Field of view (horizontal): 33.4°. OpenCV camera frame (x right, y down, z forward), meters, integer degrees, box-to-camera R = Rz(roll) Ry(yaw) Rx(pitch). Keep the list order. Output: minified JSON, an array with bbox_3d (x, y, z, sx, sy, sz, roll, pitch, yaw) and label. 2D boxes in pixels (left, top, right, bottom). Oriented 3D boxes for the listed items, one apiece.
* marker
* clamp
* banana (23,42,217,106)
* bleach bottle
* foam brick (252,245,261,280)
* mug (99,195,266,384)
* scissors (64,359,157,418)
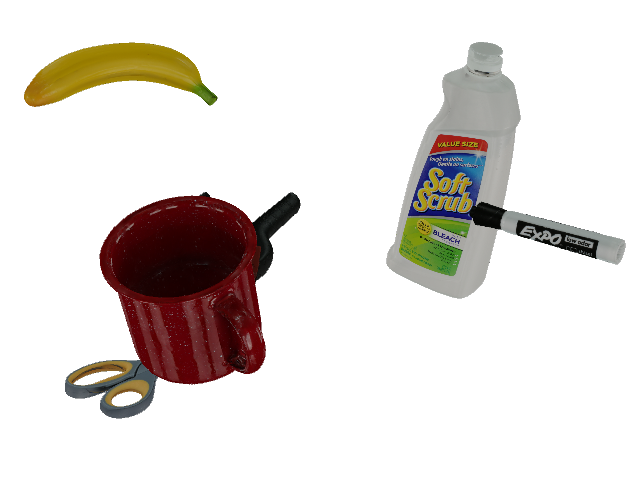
[{"bbox_3d":[0.168,-0.007,0.802,0.121,0.020,0.020,18,9,31],"label":"marker"},{"bbox_3d":[-0.079,-0.003,1.189,0.120,0.039,0.171,-9,41,3],"label":"clamp"},{"bbox_3d":[-0.198,-0.164,1.044,0.197,0.070,0.037,-6,-39,-31],"label":"banana"},{"bbox_3d":[0.128,-0.069,1.009,0.103,0.251,0.068,25,40,25],"label":"bleach bottle"},{"bbox_3d":[-0.093,0.030,0.896,0.078,0.051,0.053,13,26,-5],"label":"foam brick"},{"bbox_3d":[-0.072,0.038,0.645,0.093,0.081,0.117,-35,49,-27],"label":"mug"},{"bbox_3d":[-0.154,0.132,1.075,0.201,0.016,0.096,-12,31,-29],"label":"scissors"}]
